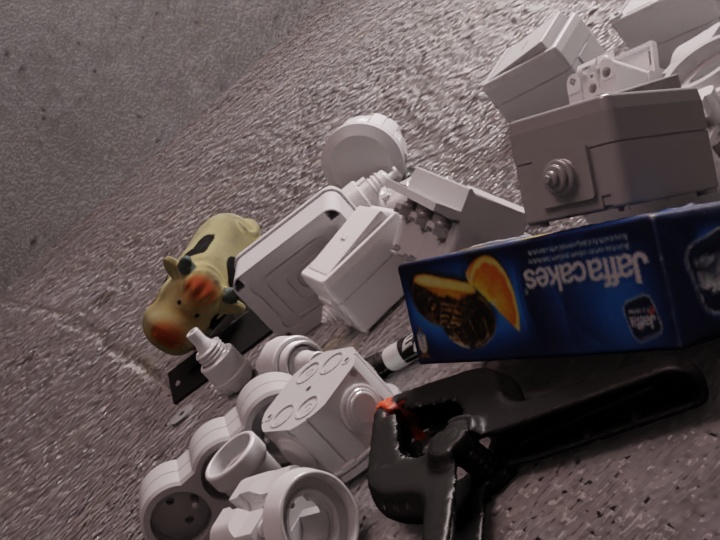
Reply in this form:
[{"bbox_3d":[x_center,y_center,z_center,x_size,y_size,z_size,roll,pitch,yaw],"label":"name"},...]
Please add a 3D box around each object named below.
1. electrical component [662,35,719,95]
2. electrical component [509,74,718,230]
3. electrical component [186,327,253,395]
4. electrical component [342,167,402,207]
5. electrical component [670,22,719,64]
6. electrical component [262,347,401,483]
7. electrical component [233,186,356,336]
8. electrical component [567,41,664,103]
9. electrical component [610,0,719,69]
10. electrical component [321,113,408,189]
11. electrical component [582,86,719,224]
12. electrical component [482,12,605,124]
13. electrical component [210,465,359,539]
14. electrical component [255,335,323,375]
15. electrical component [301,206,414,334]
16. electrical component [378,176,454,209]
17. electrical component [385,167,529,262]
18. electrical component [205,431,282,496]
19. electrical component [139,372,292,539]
[{"bbox_3d":[0.211,-0.098,0.614,0.050,0.055,0.089,-46,18,-15],"label":"electrical component"},{"bbox_3d":[0.118,-0.058,0.521,0.096,0.061,0.062,-12,1,-41],"label":"electrical component"},{"bbox_3d":[-0.118,0.072,0.885,0.035,0.061,0.035,-37,18,14],"label":"electrical component"},{"bbox_3d":[0.005,-0.067,0.996,0.078,0.040,0.040,-39,18,5],"label":"electrical component"},{"bbox_3d":[0.245,-0.142,0.670,0.077,0.043,0.079,-14,32,55],"label":"electrical component"},{"bbox_3d":[-0.015,0.089,0.649,0.080,0.051,0.080,-37,18,14],"label":"electrical component"},{"bbox_3d":[-0.041,-0.006,0.884,0.113,0.078,0.057,-37,21,14],"label":"electrical component"},{"bbox_3d":[0.167,-0.104,0.686,0.042,0.064,0.081,-20,69,51],"label":"electrical component"},{"bbox_3d":[0.238,-0.184,0.755,0.096,0.061,0.061,-17,29,52],"label":"electrical component"},{"bbox_3d":[0.006,-0.108,1.030,0.080,0.080,0.051,-33,14,25],"label":"electrical component"},{"bbox_3d":[0.167,-0.053,0.598,0.089,0.055,0.050,-21,27,48],"label":"electrical component"},{"bbox_3d":[0.147,-0.163,0.895,0.096,0.061,0.061,-23,25,45],"label":"electrical component"},{"bbox_3d":[-0.038,0.137,0.571,0.057,0.058,0.078,-27,23,46],"label":"electrical component"},{"bbox_3d":[-0.044,0.068,0.772,0.043,0.043,0.062,-50,21,-27],"label":"electrical component"},{"bbox_3d":[0.000,0.000,0.812,0.096,0.061,0.062,-44,18,-9],"label":"electrical component"},{"bbox_3d":[0.049,-0.056,0.875,0.062,0.048,0.048,-25,23,24],"label":"electrical component"},{"bbox_3d":[0.063,-0.027,0.729,0.121,0.079,0.063,-138,67,-72],"label":"electrical component"},{"bbox_3d":[-0.066,0.129,0.665,0.040,0.046,0.040,-37,18,14],"label":"electrical component"},{"bbox_3d":[-0.090,0.123,0.720,0.138,0.052,0.074,-42,18,-1],"label":"electrical component"}]
